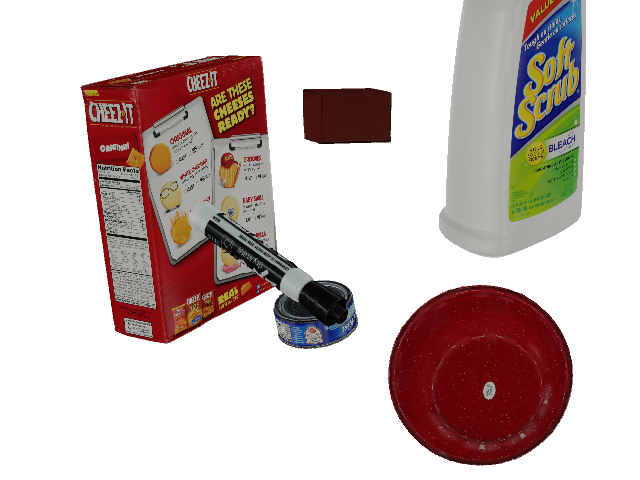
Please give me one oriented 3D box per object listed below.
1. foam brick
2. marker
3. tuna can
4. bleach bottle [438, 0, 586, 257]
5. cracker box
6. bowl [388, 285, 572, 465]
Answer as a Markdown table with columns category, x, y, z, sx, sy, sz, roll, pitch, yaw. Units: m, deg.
| category | x | y | z | sx | sy | sz | roll | pitch | yaw |
| --- | --- | --- | --- | --- | --- | --- | --- | --- | --- |
| foam brick | 0.027 | -0.125 | 1.073 | 0.078 | 0.051 | 0.053 | -3 | 13 | -20 |
| marker | -0.031 | 0.013 | 0.624 | 0.121 | 0.020 | 0.020 | 34 | 18 | 29 |
| tuna can | -0.005 | 0.076 | 1.114 | 0.086 | 0.034 | 0.086 | -9 | 26 | 4 |
| bleach bottle | 0.126 | -0.120 | 0.691 | 0.102 | 0.251 | 0.068 | -22 | 32 | -28 |
| cracker box | -0.114 | -0.041 | 0.915 | 0.072 | 0.214 | 0.163 | 6 | 20 | 33 |
| bowl | 0.139 | 0.121 | 0.912 | 0.162 | 0.162 | 0.055 | 0 | 5 | 2 |
